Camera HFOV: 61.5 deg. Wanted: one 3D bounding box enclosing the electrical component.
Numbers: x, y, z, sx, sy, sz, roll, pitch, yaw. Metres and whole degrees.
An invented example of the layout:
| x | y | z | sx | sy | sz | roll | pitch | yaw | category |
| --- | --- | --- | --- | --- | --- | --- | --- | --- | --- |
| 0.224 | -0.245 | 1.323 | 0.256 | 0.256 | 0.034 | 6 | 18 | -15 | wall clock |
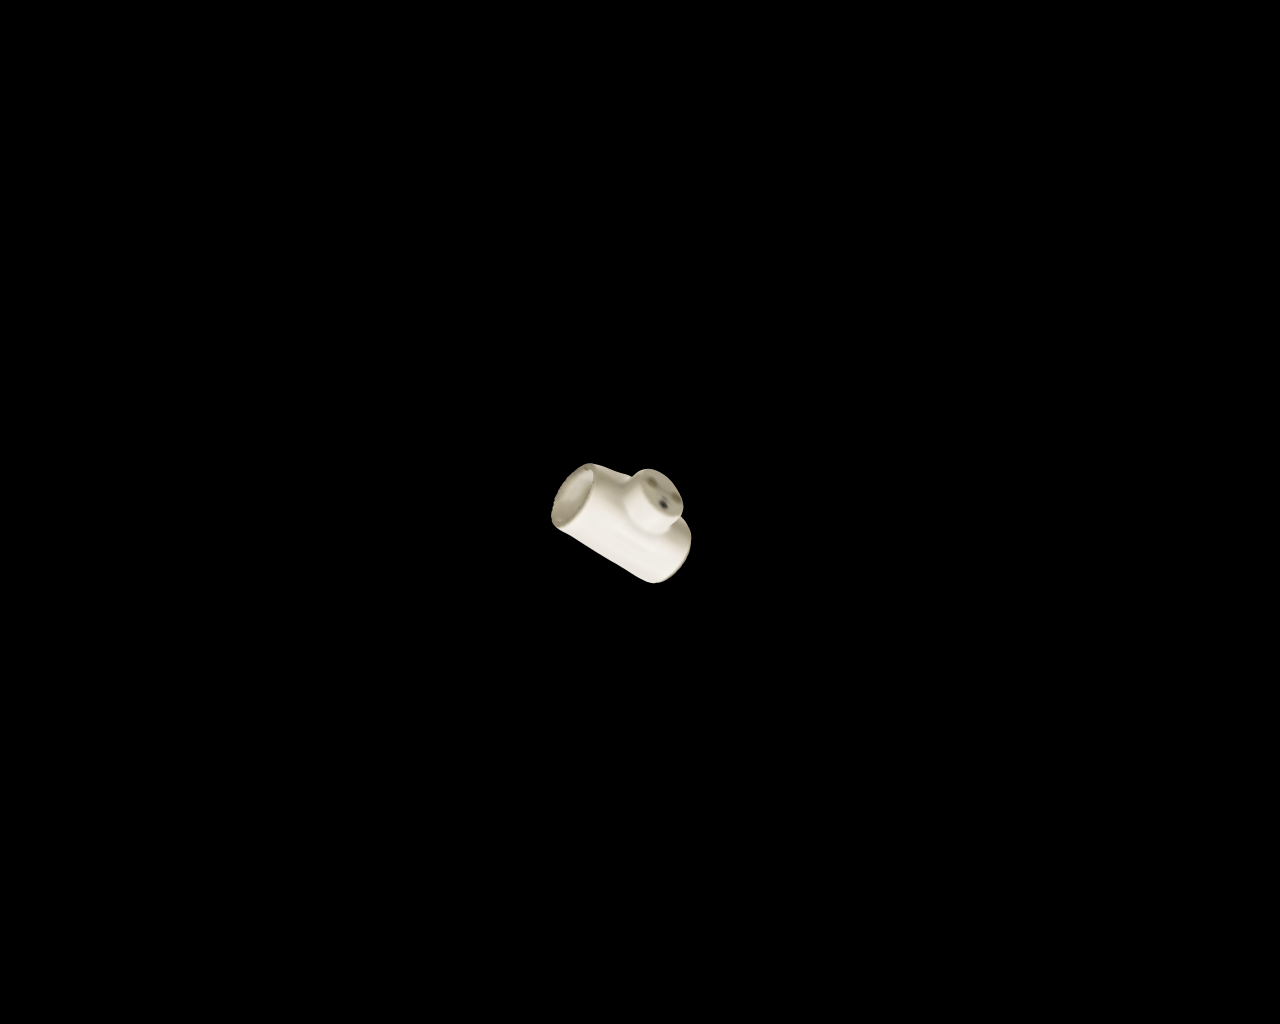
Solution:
| x | y | z | sx | sy | sz | roll | pitch | yaw | category |
| --- | --- | --- | --- | --- | --- | --- | --- | --- | --- |
| 0.001 | -0.003 | 0.650 | 0.077 | 0.043 | 0.079 | 32 | -54 | -27 | electrical component |
